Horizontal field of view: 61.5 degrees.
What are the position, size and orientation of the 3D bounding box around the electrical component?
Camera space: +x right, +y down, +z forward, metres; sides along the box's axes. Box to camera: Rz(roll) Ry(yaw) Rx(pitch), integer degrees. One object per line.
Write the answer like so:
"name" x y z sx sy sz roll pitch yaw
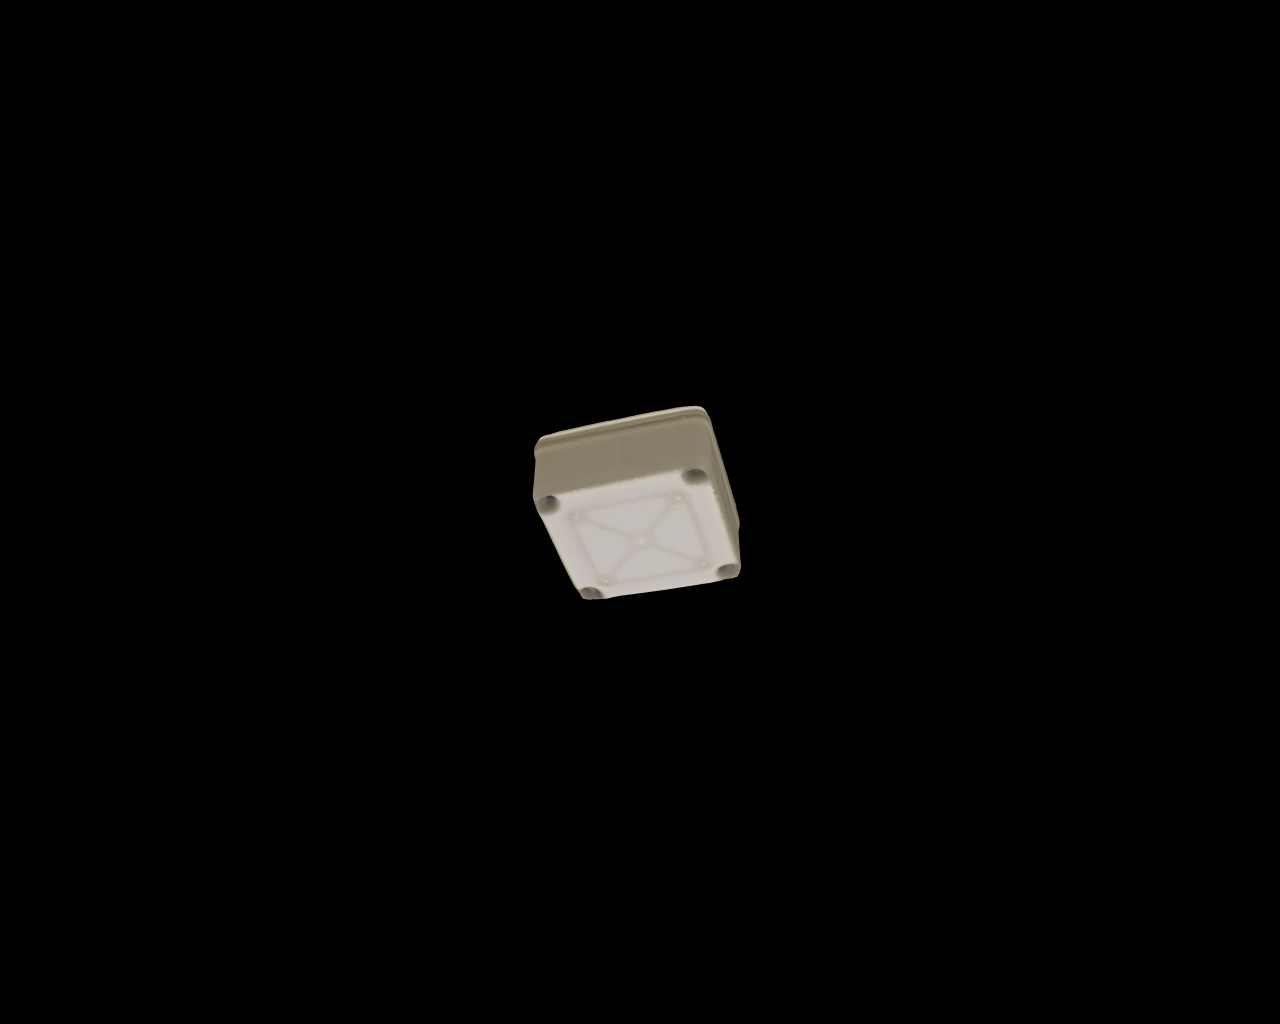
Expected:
"electrical component" 0.001 -0.003 0.650 0.109 0.056 0.108 -10 -43 11
